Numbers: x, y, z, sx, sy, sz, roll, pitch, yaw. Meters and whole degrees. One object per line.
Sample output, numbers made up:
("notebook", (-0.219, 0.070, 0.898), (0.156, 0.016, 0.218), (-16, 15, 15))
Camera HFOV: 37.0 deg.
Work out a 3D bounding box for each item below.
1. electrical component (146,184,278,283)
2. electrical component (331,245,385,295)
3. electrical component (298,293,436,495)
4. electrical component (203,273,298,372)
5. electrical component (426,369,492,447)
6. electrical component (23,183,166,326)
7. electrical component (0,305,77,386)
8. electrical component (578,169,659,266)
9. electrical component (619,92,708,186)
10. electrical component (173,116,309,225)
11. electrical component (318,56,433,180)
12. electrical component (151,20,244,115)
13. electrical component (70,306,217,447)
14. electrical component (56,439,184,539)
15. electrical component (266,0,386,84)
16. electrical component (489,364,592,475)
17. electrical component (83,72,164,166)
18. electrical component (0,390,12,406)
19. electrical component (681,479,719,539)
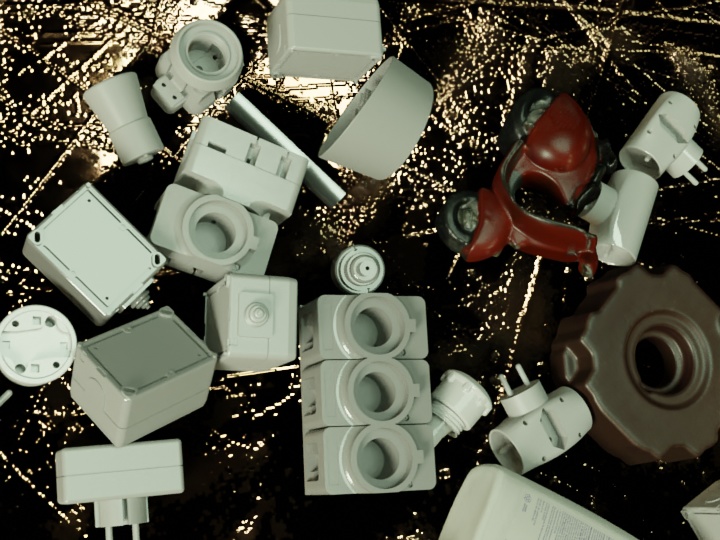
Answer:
("electrical component", (-0.115, -0.024, 0.821), (0.089, 0.056, 0.050), (21, 72, -16))
("electrical component", (0.000, 0.000, 0.852), (0.040, 0.078, 0.040), (0, 88, -8))
("electrical component", (0.005, 0.097, 0.838), (0.089, 0.062, 0.150), (1, 78, -21))
("electrical component", (-0.078, 0.040, 0.800), (0.061, 0.096, 0.061), (5, 77, -20))
("electrical component", (0.073, 0.115, 0.871), (0.048, 0.048, 0.062), (45, 74, -7))
("electrical component", (-0.190, -0.004, 0.785), (0.096, 0.061, 0.061), (46, 67, -7))
("electrical component", (-0.232, 0.056, 0.764), (0.055, 0.047, 0.055), (5, 77, -20))
("electrical component", (0.222, -0.055, 0.964), (0.079, 0.044, 0.077), (27, 71, -14))
("electrical component", (0.292, -0.113, 1.004), (0.079, 0.043, 0.077), (42, 68, -8))
("electrical component", (-0.095, -0.072, 0.842), (0.089, 0.050, 0.055), (22, 72, -16))
("electrical component", (0.012, -0.123, 0.870), (0.064, 0.099, 0.099), (26, 71, -21))
("electrical component", (-0.125, -0.162, 0.846), (0.078, 0.057, 0.058), (-43, 96, -23))
("electrical component", (-0.150, 0.076, 0.771), (0.062, 0.061, 0.096), (41, 42, 25))
("electrical component", (-0.170, 0.162, 0.764), (0.083, 0.047, 0.075), (-2, 79, -21))
("electrical component", (-0.024, -0.195, 0.890), (0.096, 0.062, 0.061), (0, 79, -21))
("electrical component", (0.142, 0.118, 0.897), (0.077, 0.043, 0.079), (-27, 90, -24))
("electrical component", (-0.178, -0.113, 0.825), (0.044, 0.044, 0.065), (-27, 94, -24))
("electrical component", (-0.274, 0.105, 0.737), (0.066, 0.047, 0.076), (44, 67, -7))
("electrical component", (0.341, 0.233, 0.939), (0.061, 0.062, 0.096), (-30, 90, -24))
